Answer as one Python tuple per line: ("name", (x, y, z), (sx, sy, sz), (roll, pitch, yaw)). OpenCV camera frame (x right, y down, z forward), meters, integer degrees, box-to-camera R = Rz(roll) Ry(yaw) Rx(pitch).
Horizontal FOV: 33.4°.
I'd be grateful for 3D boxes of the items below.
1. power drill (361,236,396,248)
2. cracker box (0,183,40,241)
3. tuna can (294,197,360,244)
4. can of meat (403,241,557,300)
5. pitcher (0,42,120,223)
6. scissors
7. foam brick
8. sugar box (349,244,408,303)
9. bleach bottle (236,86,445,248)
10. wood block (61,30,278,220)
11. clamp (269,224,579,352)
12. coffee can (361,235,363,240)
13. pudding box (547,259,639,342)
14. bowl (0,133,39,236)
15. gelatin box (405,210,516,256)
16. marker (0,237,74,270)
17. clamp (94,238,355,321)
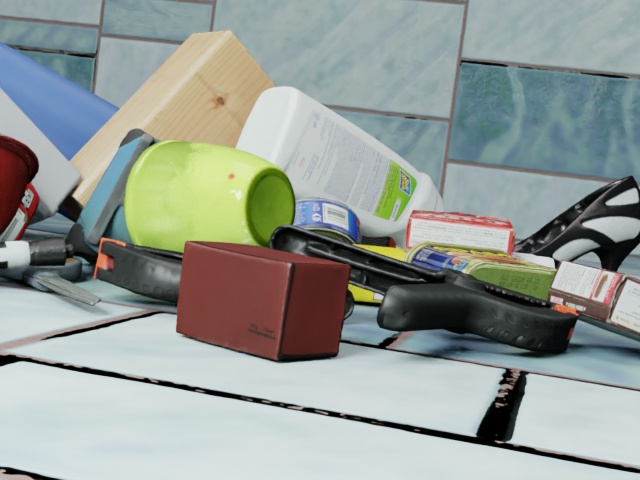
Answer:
("power drill", (-0.022, -0.005, 1.204), (0.188, 0.057, 0.184), (11, 4, 44))
("cracker box", (-0.345, -0.067, 0.815), (0.214, 0.072, 0.164), (9, -29, 26))
("tuna can", (-0.006, 0.001, 0.949), (0.086, 0.034, 0.086), (-1, -36, -1))
("can of meat", (0.124, 0.038, 0.805), (0.102, 0.057, 0.084), (6, 6, -24))
("pitcher", (-0.284, -0.110, 1.082), (0.242, 0.145, 0.149), (33, -44, -32))
("scissors", (-0.171, 0.025, 0.713), (0.202, 0.016, 0.096), (11, 5, 42))
("foam brick", (-0.032, 0.032, 0.577), (0.078, 0.053, 0.051), (11, 5, 38))
("sugar box", (0.020, 0.025, 0.880), (0.176, 0.048, 0.093), (8, 3, -9))
("bleach bottle", (0.035, -0.046, 1.005), (0.250, 0.102, 0.068), (29, -12, -37))
("wood block", (-0.140, -0.088, 0.980), (0.090, 0.206, 0.090), (49, -18, -27))
("clamp", (0.077, 0.035, 0.688), (0.209, 0.036, 0.165), (13, 9, -35))
("coffee can", (-0.041, -0.021, 1.047), (0.140, 0.103, 0.103), (5, 4, -40))
("pudding box", (0.229, 0.052, 0.748), (0.113, 0.039, 0.090), (19, -1, -16))
("bowl", (-0.257, -0.020, 0.672), (0.162, 0.055, 0.162), (-8, -15, -2))
("gelatin box", (0.119, -0.006, 0.903), (0.089, 0.030, 0.073), (6, 7, 7))
("marker", (-0.213, 0.011, 0.660), (0.121, 0.020, 0.020), (-4, 8, -23))
("clamp", (-0.060, 0.031, 0.666), (0.171, 0.039, 0.120), (10, -2, -1))
